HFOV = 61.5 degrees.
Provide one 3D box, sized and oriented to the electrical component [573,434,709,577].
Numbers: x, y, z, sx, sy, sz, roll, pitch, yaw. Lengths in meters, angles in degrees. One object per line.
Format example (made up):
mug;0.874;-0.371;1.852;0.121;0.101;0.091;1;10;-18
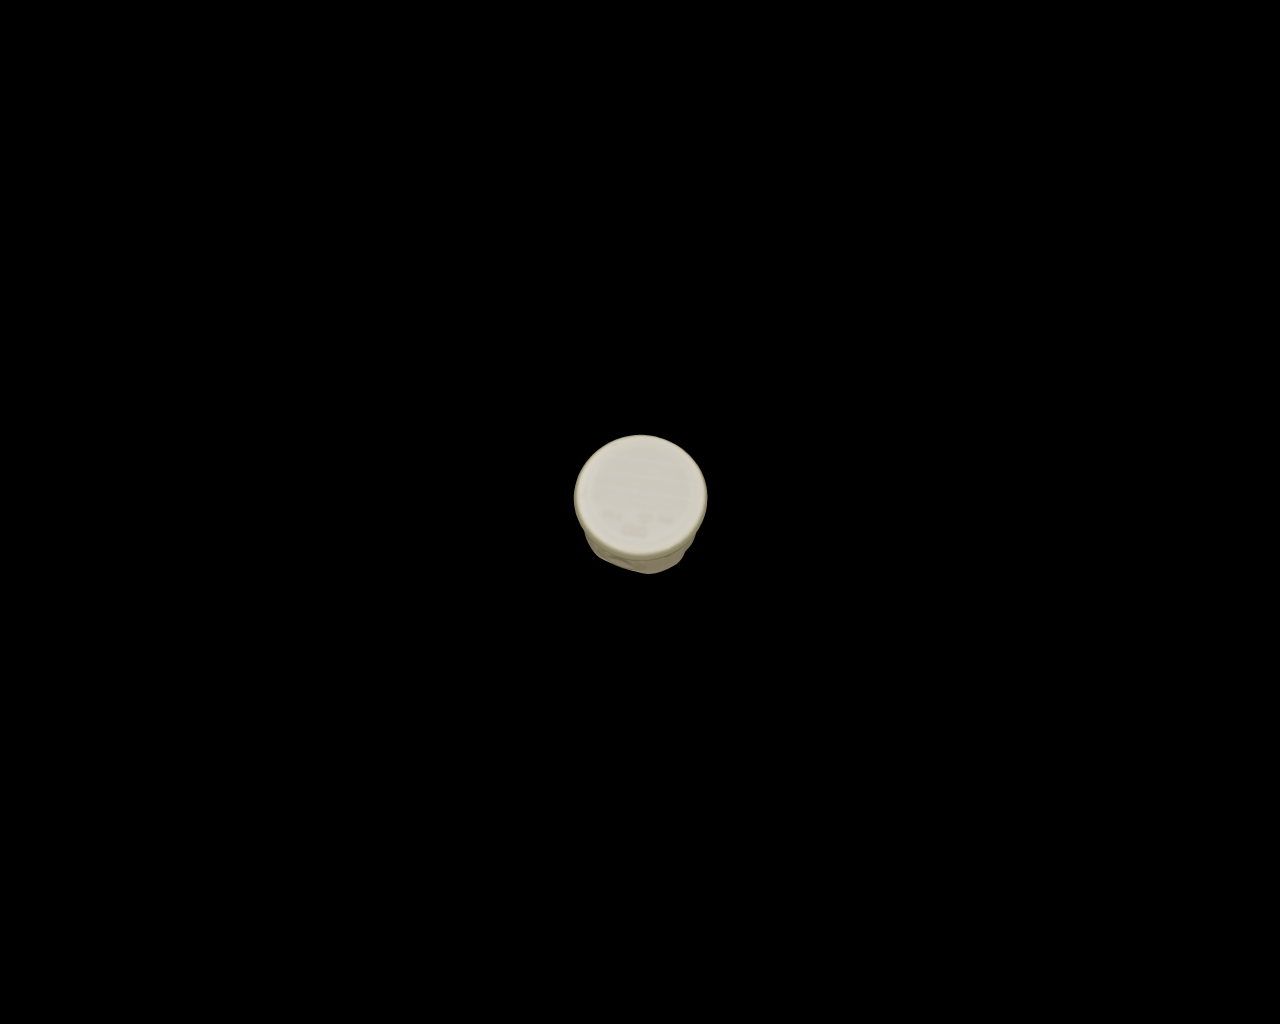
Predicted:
electrical component;0.001;-0.003;0.650;0.080;0.080;0.051;0;-21;0
